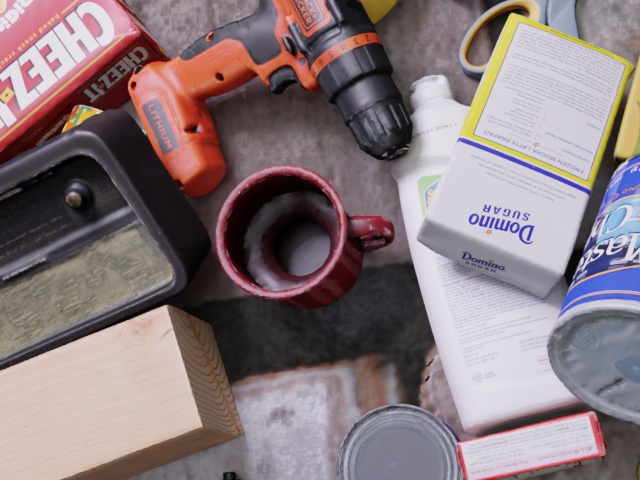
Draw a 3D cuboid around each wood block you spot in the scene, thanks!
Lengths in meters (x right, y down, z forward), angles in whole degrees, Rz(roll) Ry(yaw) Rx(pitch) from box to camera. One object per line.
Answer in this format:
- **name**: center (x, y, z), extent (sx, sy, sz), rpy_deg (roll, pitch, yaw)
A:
- **wood block**: center (-0.173, 0.130, 0.763), extent (0.206, 0.090, 0.091), rpy_deg (-22, 72, 9)

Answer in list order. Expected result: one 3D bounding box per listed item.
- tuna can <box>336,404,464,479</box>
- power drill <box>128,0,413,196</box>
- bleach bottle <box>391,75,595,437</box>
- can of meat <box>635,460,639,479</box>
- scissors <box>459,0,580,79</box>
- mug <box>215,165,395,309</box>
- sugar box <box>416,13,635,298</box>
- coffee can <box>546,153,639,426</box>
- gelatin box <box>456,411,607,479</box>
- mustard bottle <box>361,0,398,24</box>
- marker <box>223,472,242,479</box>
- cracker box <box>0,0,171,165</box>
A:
- **tuna can**: center (0.056, 0.155, 0.721), extent (0.086, 0.033, 0.086), rpy_deg (-4, 76, 15)
- **power drill**: center (-0.038, -0.107, 0.769), extent (0.188, 0.057, 0.184), rpy_deg (-30, 77, 26)
- **bleach bottle**: center (0.113, 0.000, 0.728), extent (0.102, 0.068, 0.251), rpy_deg (-15, 70, 5)
- **can of meat**: center (0.244, 0.134, 0.646), extent (0.102, 0.084, 0.057), rpy_deg (-34, 70, 6)
- **scissors**: center (0.193, -0.174, 0.771), extent (0.202, 0.016, 0.096), rpy_deg (-37, 72, 5)
- **mug**: center (-0.005, 0.001, 0.750), extent (0.117, 0.081, 0.093), rpy_deg (-11, 74, 13)
- **sugar box**: center (0.136, -0.058, 0.699), extent (0.093, 0.048, 0.176), rpy_deg (24, 66, 5)
- **coffee can**: center (0.206, 0.026, 0.643), extent (0.103, 0.103, 0.140), rpy_deg (17, 51, 19)
- **gelatin box**: center (0.137, 0.134, 0.682), extent (0.089, 0.073, 0.030), rpy_deg (-16, 73, 12)
- **mustard bottle**: center (0.027, -0.219, 0.805), extent (0.096, 0.058, 0.191), rpy_deg (20, 84, 32)
- **marker**: center (-0.062, 0.224, 0.745), extent (0.020, 0.020, 0.121), rpy_deg (-6, 75, 14)
- **cracker box**: center (-0.250, -0.178, 0.868), extent (0.164, 0.072, 0.214), rpy_deg (-39, 70, 4)
